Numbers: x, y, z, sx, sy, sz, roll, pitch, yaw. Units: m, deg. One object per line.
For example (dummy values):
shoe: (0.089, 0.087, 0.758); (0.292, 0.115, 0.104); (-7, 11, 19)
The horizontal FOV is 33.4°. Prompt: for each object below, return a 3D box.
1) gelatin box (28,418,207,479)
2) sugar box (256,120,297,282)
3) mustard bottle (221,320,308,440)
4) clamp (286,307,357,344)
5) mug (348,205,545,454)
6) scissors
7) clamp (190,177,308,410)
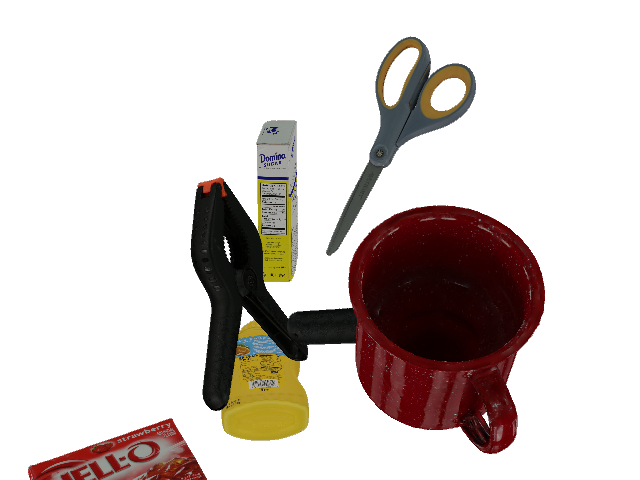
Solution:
gelatin box: (-0.112, 0.141, 0.597); (0.089, 0.030, 0.073); (-16, 28, -20)
sugar box: (-0.051, -0.047, 1.276); (0.048, 0.176, 0.093); (-1, 23, 4)
mustard bottle: (-0.071, 0.152, 1.242); (0.096, 0.058, 0.191); (-4, 29, -6)
clamp: (0.059, 0.059, 0.767); (0.120, 0.039, 0.172); (-31, 26, -25)
mug: (0.064, 0.052, 0.530); (0.093, 0.117, 0.081); (-21, -32, -14)
scissors: (0.072, -0.076, 0.904); (0.096, 0.202, 0.016); (10, -11, 21)
clamp: (-0.075, 0.044, 1.026); (0.036, 0.210, 0.164); (-11, -1, 30)
